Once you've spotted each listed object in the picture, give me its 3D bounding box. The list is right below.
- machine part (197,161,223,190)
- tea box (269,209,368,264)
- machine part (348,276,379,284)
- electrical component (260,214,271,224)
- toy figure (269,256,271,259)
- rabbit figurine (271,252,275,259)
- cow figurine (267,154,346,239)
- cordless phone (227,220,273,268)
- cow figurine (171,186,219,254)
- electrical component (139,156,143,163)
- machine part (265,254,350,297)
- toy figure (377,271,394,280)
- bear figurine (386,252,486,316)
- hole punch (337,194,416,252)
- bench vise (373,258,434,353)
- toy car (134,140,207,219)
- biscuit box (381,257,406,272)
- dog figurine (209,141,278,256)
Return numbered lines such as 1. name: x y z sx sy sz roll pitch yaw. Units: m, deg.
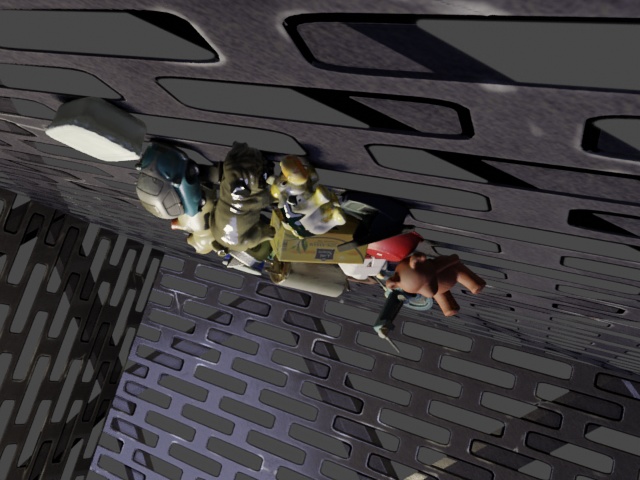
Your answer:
1. machine part: -0.213 -0.123 1.018 0.139 0.039 0.084 9 160 46
2. tea box: -0.003 -0.007 1.007 0.169 0.068 0.098 4 -157 -22
3. machine part: 0.092 0.080 1.587 0.179 0.056 0.179 16 169 3
4. electrical component: -0.141 -0.048 1.293 0.102 0.045 0.078 9 159 37
5. toy figure: -0.092 0.036 1.578 0.180 0.082 0.089 25 170 -28
6. rabbit figurine: -0.032 0.028 1.303 0.170 0.121 0.159 -10 -173 -7
7. cow figurine: -0.033 -0.063 0.824 0.098 0.068 0.167 -30 143 12
8. cordless phone: -0.158 -0.047 1.113 0.089 0.184 0.147 -6 -158 15
9. cow figurine: -0.256 -0.049 1.173 0.127 0.085 0.194 11 132 4
10. electrical component: -0.325 -0.151 1.083 0.063 0.021 0.094 24 167 -39
11. machine part: -0.024 0.076 1.203 0.243 0.079 0.079 15 173 -37
12. toy figure: 0.137 0.069 1.435 0.155 0.057 0.064 13 -169 7
13. bear figurine: 0.236 0.086 1.104 0.132 0.120 0.196 51 -155 21
14. hole punch: 0.085 -0.036 0.912 0.116 0.092 0.142 -12 175 -15
15. bench vise: 0.189 0.139 1.283 0.128 0.240 0.224 45 148 -14
16. toy car: -0.279 -0.094 0.973 0.109 0.103 0.161 25 146 22
17. biscuit box: 0.111 0.039 1.279 0.063 0.059 0.203 8 179 -38
18. dog figurine: -0.136 -0.058 0.873 0.121 0.172 0.190 15 175 5
